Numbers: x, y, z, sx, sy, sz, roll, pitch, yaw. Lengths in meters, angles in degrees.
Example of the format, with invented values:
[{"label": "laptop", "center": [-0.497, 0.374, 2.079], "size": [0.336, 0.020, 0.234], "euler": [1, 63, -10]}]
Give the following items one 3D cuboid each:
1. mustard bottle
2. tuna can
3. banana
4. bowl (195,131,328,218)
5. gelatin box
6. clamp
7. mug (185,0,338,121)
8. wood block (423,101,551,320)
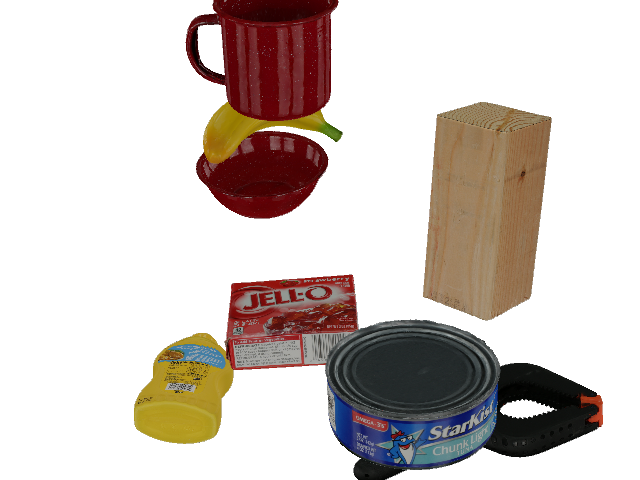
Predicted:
[{"label": "mustard bottle", "center": [-0.154, 0.163, 1.266], "size": [0.096, 0.058, 0.191], "euler": [4, 25, 4]}, {"label": "tuna can", "center": [0.045, 0.076, 0.531], "size": [0.086, 0.034, 0.086], "euler": [-2, 27, 1]}, {"label": "banana", "center": [-0.054, -0.115, 1.021], "size": [0.070, 0.037, 0.197], "euler": [42, 34, 23]}, {"label": "bowl", "center": [-0.071, -0.074, 1.314], "size": [0.162, 0.055, 0.162], "euler": [-2, 34, 1]}, {"label": "gelatin box", "center": [-0.019, 0.055, 0.733], "size": [0.089, 0.030, 0.073], "euler": [-4, 28, 1]}, {"label": "clamp", "center": [0.133, 0.151, 0.918], "size": [0.210, 0.036, 0.164], "euler": [4, 42, 21]}, {"label": "mug", "center": [-0.045, -0.143, 0.811], "size": [0.117, 0.081, 0.093], "euler": [2, 33, 5]}, {"label": "wood block", "center": [0.177, -0.033, 1.140], "size": [0.090, 0.206, 0.090], "euler": [20, 28, 38]}]
